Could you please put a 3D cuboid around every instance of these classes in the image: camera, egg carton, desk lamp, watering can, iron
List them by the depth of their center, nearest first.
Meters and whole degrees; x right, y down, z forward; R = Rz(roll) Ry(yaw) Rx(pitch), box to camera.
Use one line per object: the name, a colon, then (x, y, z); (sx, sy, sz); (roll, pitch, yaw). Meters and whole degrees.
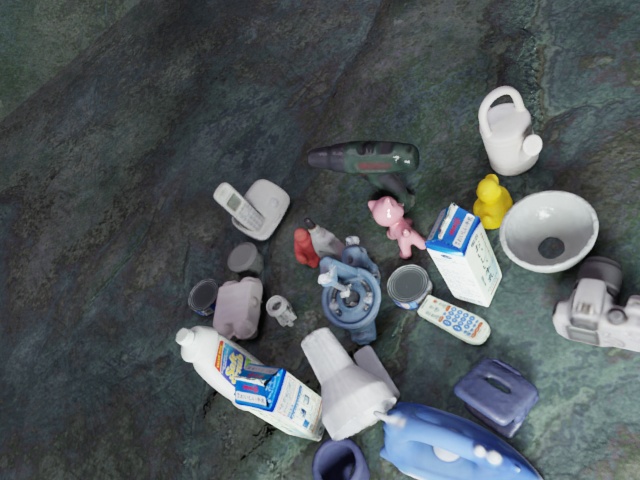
iron: (0.207, 0.320, 0.887); (0.257, 0.142, 0.119); (7, 63, 34)
camera: (0.462, 0.094, 0.926); (0.142, 0.101, 0.137); (8, 63, 34)
desk lamp: (0.053, 0.248, 0.978); (0.118, 0.214, 0.202); (-36, 48, 3)
watering can: (0.375, -0.222, 1.136); (0.172, 0.195, 0.101); (29, 76, 41)
egg carton: (-0.179, 0.155, 1.277); (0.107, 0.070, 0.150); (-14, 53, 22)

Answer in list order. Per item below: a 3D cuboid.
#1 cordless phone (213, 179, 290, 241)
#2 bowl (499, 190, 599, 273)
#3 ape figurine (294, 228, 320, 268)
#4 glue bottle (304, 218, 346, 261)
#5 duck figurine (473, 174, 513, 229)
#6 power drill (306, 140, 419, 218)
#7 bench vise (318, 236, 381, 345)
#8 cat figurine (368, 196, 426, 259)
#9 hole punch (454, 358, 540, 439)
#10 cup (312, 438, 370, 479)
cordless phone: (-0.166, -0.098, 1.369); (0.093, 0.186, 0.148); (14, 66, 36)
bowl: (0.417, -0.004, 1.039); (0.167, 0.075, 0.167); (-15, 52, 21)
ape figurine: (-0.030, 0.008, 1.279); (0.078, 0.092, 0.076); (-33, 48, 6)
glue bottle: (0.011, 0.004, 1.202); (0.077, 0.174, 0.037); (11, 65, 35)
duck figurine: (0.336, -0.081, 1.133); (0.077, 0.086, 0.104); (2, 60, 31)
power drill: (0.110, -0.134, 1.218); (0.229, 0.209, 0.075); (-7, 55, 26)
bench vise: (0.042, 0.075, 1.103); (0.121, 0.220, 0.207); (-28, 49, 11)
cat figurine: (0.155, -0.039, 1.186); (0.067, 0.118, 0.127); (-36, 48, 4)
hole punch: (0.285, 0.246, 0.928); (0.108, 0.091, 0.101); (30, 76, 41)
cup: (0.037, 0.398, 0.962); (0.091, 0.095, 0.118); (28, 75, 40)
